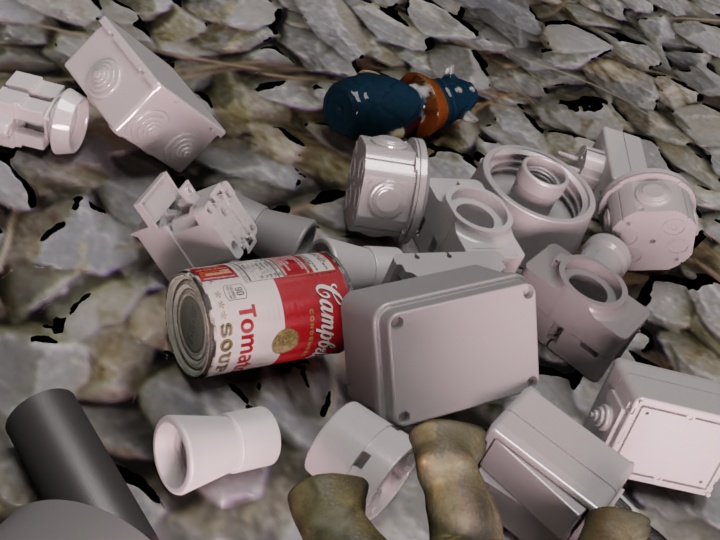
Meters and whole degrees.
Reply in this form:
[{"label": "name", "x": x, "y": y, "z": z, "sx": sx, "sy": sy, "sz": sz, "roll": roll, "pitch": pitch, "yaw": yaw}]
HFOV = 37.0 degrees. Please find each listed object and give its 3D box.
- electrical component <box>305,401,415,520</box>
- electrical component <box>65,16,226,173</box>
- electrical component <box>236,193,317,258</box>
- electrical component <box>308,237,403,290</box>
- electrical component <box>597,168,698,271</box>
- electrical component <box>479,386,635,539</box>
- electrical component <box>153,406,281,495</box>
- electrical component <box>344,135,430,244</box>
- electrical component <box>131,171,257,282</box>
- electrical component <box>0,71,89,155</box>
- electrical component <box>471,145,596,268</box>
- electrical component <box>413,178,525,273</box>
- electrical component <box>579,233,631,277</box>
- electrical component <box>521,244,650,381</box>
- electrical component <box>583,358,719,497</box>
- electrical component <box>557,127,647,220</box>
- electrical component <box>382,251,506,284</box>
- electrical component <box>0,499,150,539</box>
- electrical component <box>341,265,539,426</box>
[{"label": "electrical component", "x": 0.001, "y": 0.110, "z": 0.625, "sx": 0.047, "sy": 0.055, "sz": 0.055, "roll": 34, "pitch": 40, "yaw": 19}, {"label": "electrical component", "x": -0.159, "y": -0.126, "z": 0.790, "sx": 0.099, "sy": 0.048, "sz": 0.100, "roll": 50, "pitch": 8, "yaw": 29}, {"label": "electrical component", "x": -0.069, "y": -0.027, "z": 0.758, "sx": 0.065, "sy": 0.044, "sz": 0.044, "roll": 24, "pitch": 39, "yaw": 8}, {"label": "electrical component", "x": 0.000, "y": 0.000, "z": 0.760, "sx": 0.065, "sy": 0.044, "sz": 0.044, "roll": 2, "pitch": 43, "yaw": -31}, {"label": "electrical component", "x": 0.240, "y": -0.041, "z": 0.894, "sx": 0.080, "sy": 0.080, "sz": 0.051, "roll": 15, "pitch": 45, "yaw": -10}, {"label": "electrical component", "x": 0.114, "y": 0.130, "z": 0.649, "sx": 0.096, "sy": 0.061, "sz": 0.061, "roll": 37, "pitch": 41, "yaw": 16}, {"label": "electrical component", "x": -0.078, "y": 0.099, "z": 0.609, "sx": 0.065, "sy": 0.044, "sz": 0.044, "roll": -6, "pitch": 47, "yaw": -38}, {"label": "electrical component", "x": 0.020, "y": -0.062, "z": 0.811, "sx": 0.051, "sy": 0.080, "sz": 0.080, "roll": 8, "pitch": 41, "yaw": -11}, {"label": "electrical component", "x": -0.107, "y": -0.025, "z": 0.707, "sx": 0.081, "sy": 0.064, "sz": 0.042, "roll": 59, "pitch": 33, "yaw": -24}, {"label": "electrical component", "x": -0.228, "y": -0.110, "z": 0.771, "sx": 0.055, "sy": 0.048, "sz": 0.066, "roll": 14, "pitch": 39, "yaw": 1}, {"label": "electrical component", "x": 0.140, "y": -0.058, "z": 0.878, "sx": 0.108, "sy": 0.060, "sz": 0.108, "roll": 14, "pitch": 40, "yaw": -12}, {"label": "electrical component", "x": 0.080, "y": -0.026, "z": 0.816, "sx": 0.050, "sy": 0.055, "sz": 0.089, "roll": 0, "pitch": 44, "yaw": -26}, {"label": "electrical component", "x": 0.189, "y": -0.001, "z": 0.855, "sx": 0.040, "sy": 0.040, "sz": 0.046, "roll": 35, "pitch": 46, "yaw": 14}, {"label": "electrical component", "x": 0.160, "y": 0.027, "z": 0.794, "sx": 0.089, "sy": 0.055, "sz": 0.050, "roll": 38, "pitch": 41, "yaw": 18}, {"label": "electrical component", "x": 0.194, "y": 0.101, "z": 0.717, "sx": 0.096, "sy": 0.061, "sz": 0.061, "roll": 14, "pitch": 25, "yaw": -12}, {"label": "electrical component", "x": 0.211, "y": -0.088, "z": 0.958, "sx": 0.076, "sy": 0.047, "sz": 0.083, "roll": 16, "pitch": 40, "yaw": -8}, {"label": "electrical component", "x": 0.061, "y": 0.025, "z": 0.748, "sx": 0.089, "sy": 0.055, "sz": 0.050, "roll": -2, "pitch": 45, "yaw": -28}, {"label": "electrical component", "x": -0.127, "y": 0.151, "z": 0.475, "sx": 0.108, "sy": 0.108, "sz": 0.060, "roll": 26, "pitch": 33, "yaw": 4}, {"label": "electrical component", "x": 0.051, "y": 0.045, "z": 0.671, "sx": 0.113, "sy": 0.078, "sz": 0.057, "roll": -12, "pitch": 15, "yaw": -26}]
